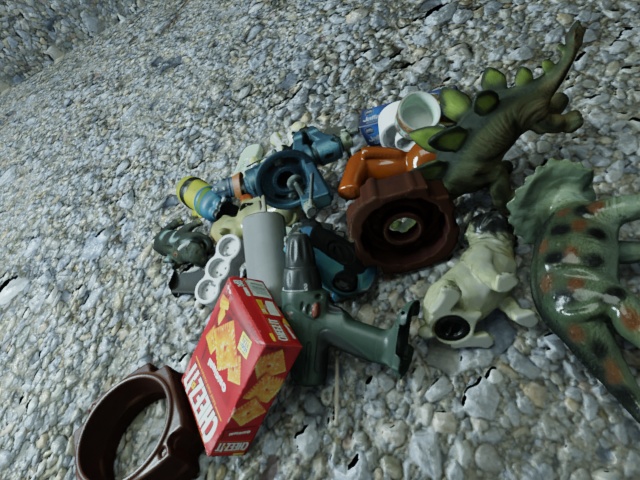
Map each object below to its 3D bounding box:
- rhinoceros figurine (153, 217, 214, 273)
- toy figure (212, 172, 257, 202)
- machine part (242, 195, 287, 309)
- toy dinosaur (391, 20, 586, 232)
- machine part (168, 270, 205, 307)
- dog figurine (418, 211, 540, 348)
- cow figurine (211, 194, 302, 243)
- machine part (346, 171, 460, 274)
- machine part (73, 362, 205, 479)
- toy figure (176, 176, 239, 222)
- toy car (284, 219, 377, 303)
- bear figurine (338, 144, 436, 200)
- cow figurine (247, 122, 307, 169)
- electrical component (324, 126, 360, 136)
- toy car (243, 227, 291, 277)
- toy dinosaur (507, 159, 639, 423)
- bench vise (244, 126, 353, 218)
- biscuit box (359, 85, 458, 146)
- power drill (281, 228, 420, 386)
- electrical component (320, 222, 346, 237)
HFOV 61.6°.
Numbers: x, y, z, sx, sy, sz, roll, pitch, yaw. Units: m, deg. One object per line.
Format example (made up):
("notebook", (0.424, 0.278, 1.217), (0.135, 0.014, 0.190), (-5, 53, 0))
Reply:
("rhinoceros figurine", (-0.284, 0.010, 1.109), (0.112, 0.073, 0.191), (-32, 28, -32))
("toy figure", (-0.149, -0.113, 1.130), (0.155, 0.057, 0.064), (-5, 70, 10))
("machine part", (-0.088, 0.042, 0.914), (0.079, 0.079, 0.243), (-15, 73, 21))
("toy dinosaur", (0.238, -0.132, 0.846), (0.471, 0.198, 0.105), (-57, 23, 25))
("machine part", (-0.246, 0.090, 1.072), (0.139, 0.039, 0.084), (1, 59, 31))
("dog figurine", (0.215, 0.050, 0.784), (0.172, 0.121, 0.191), (-17, 31, 15))
("cow figurine", (-0.130, -0.035, 1.080), (0.195, 0.085, 0.127), (-18, 41, 15))
("machine part", (0.128, -0.026, 0.835), (0.179, 0.179, 0.056), (-21, 37, 15))
("machine part", (-0.290, 0.315, 0.862), (0.201, 0.087, 0.201), (-35, 42, -1))
("toy figure", (-0.254, -0.092, 1.202), (0.082, 0.089, 0.180), (-41, 40, -16))
("toy car", (0.006, 0.046, 0.893), (0.103, 0.162, 0.109), (-60, 3, 36))
("bear figurine", (0.146, -0.111, 0.948), (0.196, 0.120, 0.132), (-3, 56, 23))
("cow figurine", (-0.073, -0.191, 1.191), (0.167, 0.068, 0.098), (-47, 49, -8))
("electrical component", (0.028, -0.220, 1.170), (0.102, 0.045, 0.078), (4, 56, 35))
("toy car", (-0.102, 0.061, 0.992), (0.074, 0.056, 0.202), (8, 60, 44))
("toy dinosaur", (0.327, 0.043, 0.666), (0.192, 0.131, 0.405), (0, 50, 26))
("bench vise", (-0.023, -0.117, 0.982), (0.224, 0.128, 0.241), (-14, 35, -9))
("biscuit box", (0.182, -0.247, 1.084), (0.203, 0.059, 0.063), (-10, 48, 26))
("power drill", (0.036, 0.107, 0.780), (0.208, 0.086, 0.231), (7, 95, 18))
("electrical component", (-0.002, -0.003, 0.986), (0.094, 0.021, 0.063), (12, 56, 6))
